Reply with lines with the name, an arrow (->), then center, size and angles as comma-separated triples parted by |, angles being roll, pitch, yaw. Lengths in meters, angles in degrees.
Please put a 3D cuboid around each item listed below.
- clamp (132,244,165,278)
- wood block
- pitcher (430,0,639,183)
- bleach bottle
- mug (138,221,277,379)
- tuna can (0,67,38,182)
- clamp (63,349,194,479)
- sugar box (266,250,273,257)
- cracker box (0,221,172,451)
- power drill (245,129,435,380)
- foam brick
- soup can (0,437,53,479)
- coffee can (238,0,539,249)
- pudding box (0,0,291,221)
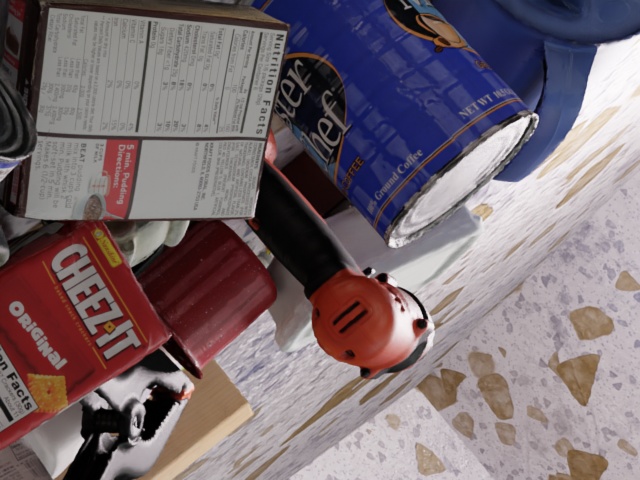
clamp -> -0.175, 0.055, 0.676 | 0.120, 0.039, 0.172 | -13, 149, -45
wood block -> -0.172, 0.187, 0.993 | 0.206, 0.091, 0.090 | -38, 167, -10
pitcher -> 0.125, -0.121, 0.706 | 0.149, 0.145, 0.243 | -39, 170, -20
bleach bottle -> -0.132, 0.087, 0.842 | 0.250, 0.068, 0.103 | -36, 174, -33
mug -> -0.089, 0.036, 0.762 | 0.081, 0.093, 0.117 | -41, -162, -16
tuna can -> -0.135, -0.048, 0.344 | 0.034, 0.086, 0.086 | -41, 167, 13
clamp -> -0.137, 0.109, 0.690 | 0.209, 0.036, 0.164 | -33, 127, -69
sugar box -> 0.003, -0.005, 0.940 | 0.093, 0.048, 0.176 | -32, 164, -30
cracker box -> -0.194, 0.070, 0.476 | 0.213, 0.072, 0.164 | -33, -168, -26
power drill -> -0.004, 0.001, 0.637 | 0.057, 0.188, 0.184 | -42, 165, 3
foam brick -> -0.004, -0.034, 0.818 | 0.078, 0.051, 0.053 | -40, 166, 1
soup can -> -0.221, 0.142, 0.681 | 0.068, 0.102, 0.068 | -37, 169, -9
coffee can -> 0.030, -0.081, 0.565 | 0.102, 0.140, 0.103 | -37, 167, -11
pudding box -> -0.073, -0.054, 0.440 | 0.113, 0.039, 0.090 | -2, 113, -36
